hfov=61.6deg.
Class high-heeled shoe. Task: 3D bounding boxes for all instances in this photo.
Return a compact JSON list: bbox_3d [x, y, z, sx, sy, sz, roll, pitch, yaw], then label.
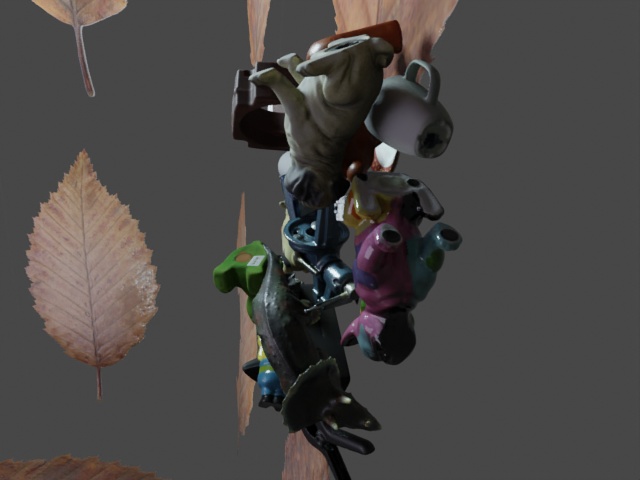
[{"bbox_3d":[-0.101,0.238,1.199,0.086,0.248,0.145,-49,55,18],"label":"high-heeled shoe"}]

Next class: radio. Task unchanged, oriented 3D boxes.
[{"bbox_3d":[-0.006,0.213,1.091,0.131,0.073,0.230,105,160,-47],"label":"radio"}]

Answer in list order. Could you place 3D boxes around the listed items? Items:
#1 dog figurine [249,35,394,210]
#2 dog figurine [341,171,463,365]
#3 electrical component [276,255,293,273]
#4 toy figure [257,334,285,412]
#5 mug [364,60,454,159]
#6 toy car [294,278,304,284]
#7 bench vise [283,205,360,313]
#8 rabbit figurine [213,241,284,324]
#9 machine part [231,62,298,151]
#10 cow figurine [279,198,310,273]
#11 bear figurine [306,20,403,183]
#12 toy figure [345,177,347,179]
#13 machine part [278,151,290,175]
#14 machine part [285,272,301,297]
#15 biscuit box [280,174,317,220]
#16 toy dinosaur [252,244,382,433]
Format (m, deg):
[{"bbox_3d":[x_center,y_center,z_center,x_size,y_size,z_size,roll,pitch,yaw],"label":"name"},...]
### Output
[{"bbox_3d":[0.024,-0.133,0.649,0.173,0.121,0.190,0,122,39],"label":"dog figurine"},{"bbox_3d":[0.080,0.046,0.684,0.192,0.108,0.219,-111,26,-45],"label":"dog figurine"},{"bbox_3d":[-0.105,0.111,1.404,0.134,0.058,0.114,-70,-18,-73],"label":"electrical component"},{"bbox_3d":[-0.075,0.229,1.031,0.089,0.082,0.180,-37,37,45],"label":"toy figure"},{"bbox_3d":[0.115,-0.149,0.635,0.109,0.081,0.107,-65,34,26],"label":"mug"},{"bbox_3d":[-0.073,0.153,1.285,0.202,0.056,0.073,-75,-11,-73],"label":"toy car"},{"bbox_3d":[0.008,-0.004,0.945,0.224,0.129,0.240,-122,30,-56],"label":"bench vise"},{"bbox_3d":[-0.141,0.099,1.153,0.159,0.121,0.170,-74,-23,-57],"label":"rabbit figurine"},{"bbox_3d":[-0.065,-0.249,1.023,0.201,0.201,0.087,123,150,-70],"label":"machine part"},{"bbox_3d":[-0.052,-0.026,1.224,0.127,0.085,0.195,124,145,-75],"label":"cow figurine"},{"bbox_3d":[0.054,-0.181,0.737,0.120,0.132,0.195,-156,48,-74],"label":"bear figurine"},{"bbox_3d":[0.012,-0.142,1.014,0.155,0.064,0.057,-128,42,-69],"label":"toy figure"},{"bbox_3d":[-0.042,-0.154,1.188,0.243,0.079,0.079,-136,48,-71],"label":"machine part"},{"bbox_3d":[-0.067,0.106,1.105,0.139,0.039,0.084,159,125,-81],"label":"machine part"},{"bbox_3d":[-0.032,-0.067,1.073,0.063,0.059,0.202,61,171,21],"label":"biscuit box"},{"bbox_3d":[-0.052,0.160,0.910,0.405,0.131,0.192,61,175,20],"label":"toy dinosaur"}]
